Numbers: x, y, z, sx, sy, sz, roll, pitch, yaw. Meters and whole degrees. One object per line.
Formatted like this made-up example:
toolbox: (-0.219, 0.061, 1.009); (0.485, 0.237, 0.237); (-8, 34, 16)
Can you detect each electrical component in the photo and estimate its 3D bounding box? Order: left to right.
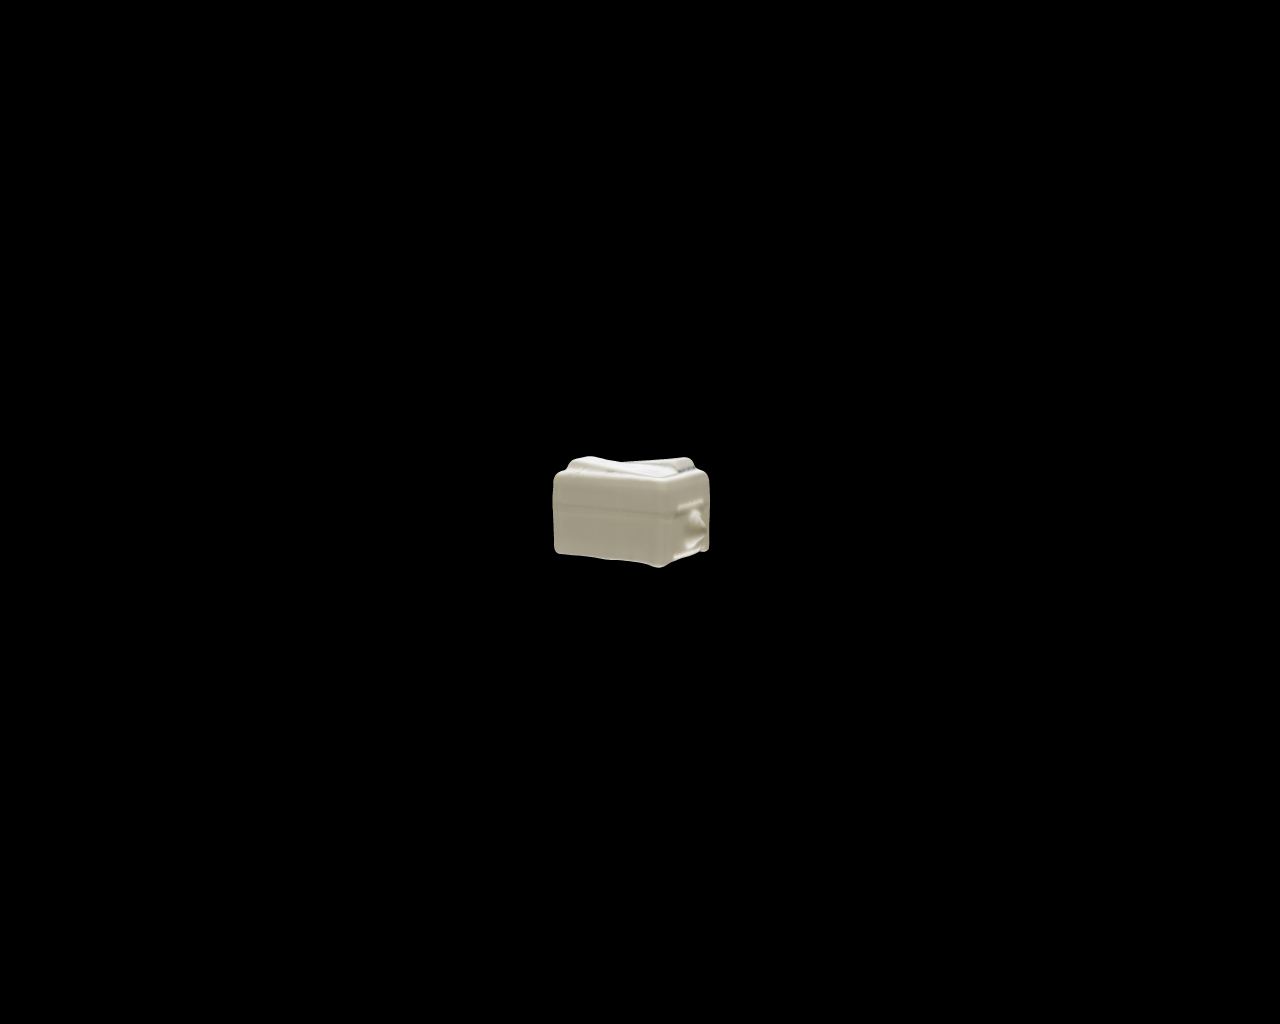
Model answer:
electrical component: (0.001, -0.003, 0.650); (0.096, 0.061, 0.062); (6, 11, 32)
